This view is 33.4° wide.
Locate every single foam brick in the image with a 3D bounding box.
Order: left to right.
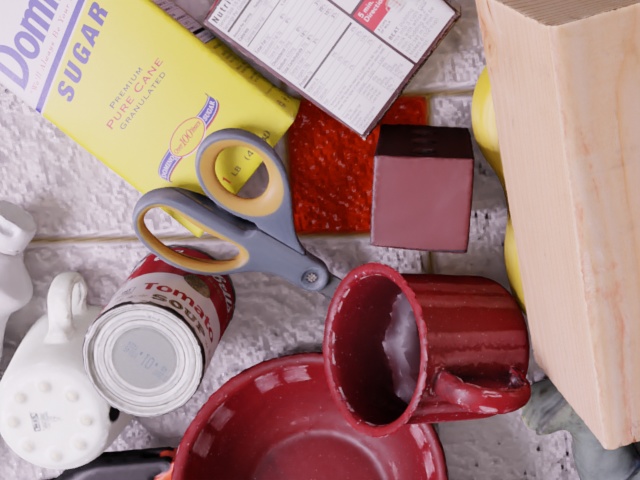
[{"bbox_3d":[0.055,-0.030,0.585,0.053,0.078,0.051,4,109,4],"label":"foam brick"}]

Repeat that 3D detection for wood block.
[{"bbox_3d":[0.143,-0.021,0.495,0.090,0.091,0.206,-16,115,-5],"label":"wood block"}]

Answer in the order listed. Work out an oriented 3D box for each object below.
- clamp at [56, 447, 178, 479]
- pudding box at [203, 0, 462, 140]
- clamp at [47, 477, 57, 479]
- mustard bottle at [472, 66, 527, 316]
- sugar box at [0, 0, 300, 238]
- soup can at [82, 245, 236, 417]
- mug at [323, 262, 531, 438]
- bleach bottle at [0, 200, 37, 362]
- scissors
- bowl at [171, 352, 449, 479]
[{"bbox_3d":[-0.157,0.179,0.651,0.120,0.039,0.171,42,93,-18],"label":"clamp"},{"bbox_3d":[0.007,-0.123,0.581,0.113,0.039,0.090,37,107,-4],"label":"pudding box"},{"bbox_3d":[-0.206,0.220,0.704,0.164,0.036,0.210,36,103,-3],"label":"clamp"},{"bbox_3d":[0.134,-0.057,0.579,0.096,0.058,0.191,-16,105,1],"label":"mustard bottle"},{"bbox_3d":[-0.107,-0.092,0.595,0.176,0.048,0.093,37,108,-9],"label":"sugar box"},{"bbox_3d":[-0.089,0.049,0.608,0.068,0.102,0.068,1,107,5],"label":"soup can"},{"bbox_3d":[0.066,0.063,0.580,0.081,0.117,0.093,2,104,-33],"label":"mug"},{"bbox_3d":[-0.243,0.087,0.651,0.102,0.068,0.251,39,105,6],"label":"bleach bottle"},{"bbox_3d":[-0.004,0.001,0.602,0.201,0.016,0.096,18,114,-19],"label":"scissors"},{"bbox_3d":[-0.004,0.151,0.633,0.162,0.055,0.162,-3,66,6],"label":"bowl"}]
